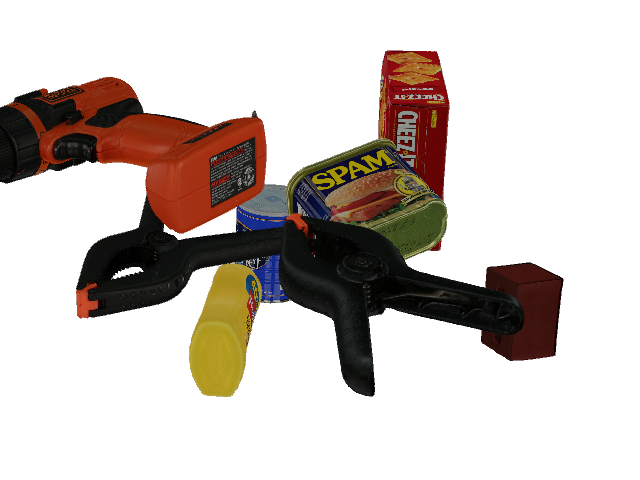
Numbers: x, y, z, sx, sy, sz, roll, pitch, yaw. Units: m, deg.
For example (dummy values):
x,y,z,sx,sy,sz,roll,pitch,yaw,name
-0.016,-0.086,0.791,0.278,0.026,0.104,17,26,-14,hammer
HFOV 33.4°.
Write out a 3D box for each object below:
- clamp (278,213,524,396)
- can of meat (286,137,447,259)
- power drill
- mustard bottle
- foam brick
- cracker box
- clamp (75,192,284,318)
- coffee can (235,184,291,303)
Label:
x,y,z,sx,sy,sz,roll,pitch,yaw,name
0.021,0.033,0.639,0.120,0.039,0.172,-19,32,-39,clamp
0.037,-0.024,0.837,0.102,0.057,0.084,-22,48,-19,can of meat
-0.145,-0.059,0.719,0.188,0.057,0.184,18,32,30,power drill
-0.099,0.080,1.172,0.058,0.096,0.191,2,28,4,mustard bottle
0.185,0.065,0.986,0.051,0.078,0.053,-7,19,-24,foam brick
0.100,-0.107,1.190,0.072,0.164,0.213,2,24,3,cracker box
-0.149,0.006,0.962,0.165,0.036,0.209,27,39,31,clamp
-0.070,0.004,1.514,0.103,0.140,0.103,3,24,-2,coffee can
